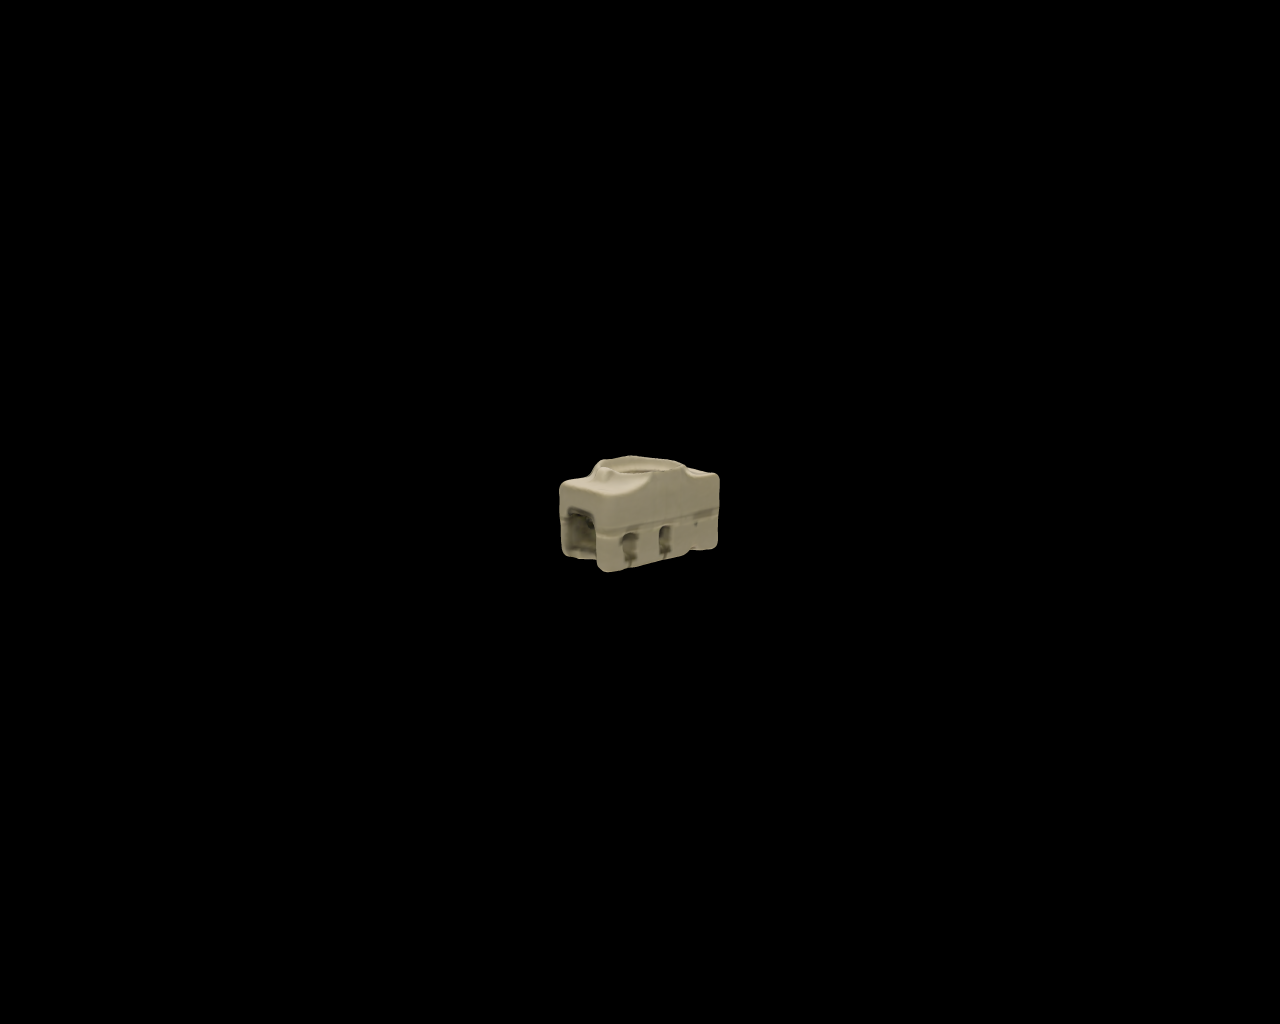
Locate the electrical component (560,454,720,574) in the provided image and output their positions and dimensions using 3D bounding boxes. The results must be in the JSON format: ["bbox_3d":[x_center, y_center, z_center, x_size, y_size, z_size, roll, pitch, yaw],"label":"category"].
[{"bbox_3d":[0.001,-0.003,0.650,0.090,0.055,0.050,-11,18,-37],"label":"electrical component"}]
